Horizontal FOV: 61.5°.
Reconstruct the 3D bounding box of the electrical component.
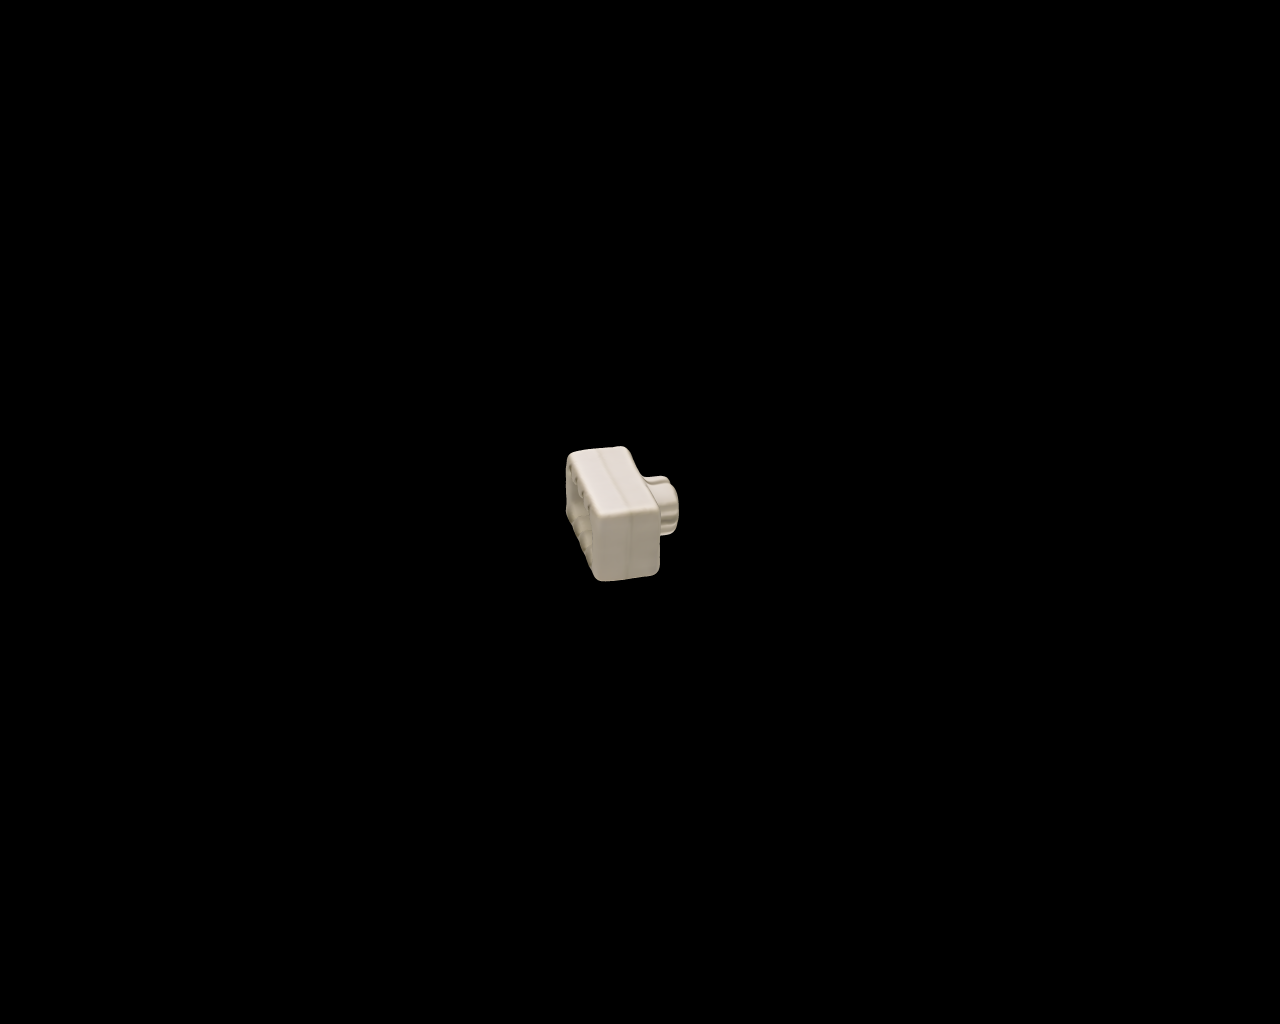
[{"bbox_3d":[0.001,-0.003,0.650,0.076,0.047,0.083,-8,31,-13],"label":"electrical component"}]
